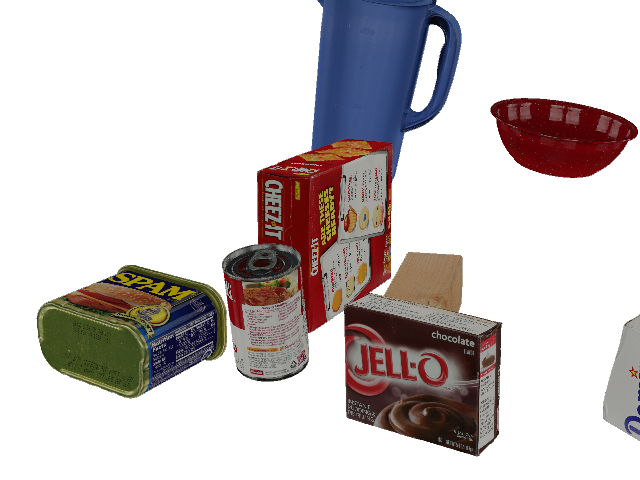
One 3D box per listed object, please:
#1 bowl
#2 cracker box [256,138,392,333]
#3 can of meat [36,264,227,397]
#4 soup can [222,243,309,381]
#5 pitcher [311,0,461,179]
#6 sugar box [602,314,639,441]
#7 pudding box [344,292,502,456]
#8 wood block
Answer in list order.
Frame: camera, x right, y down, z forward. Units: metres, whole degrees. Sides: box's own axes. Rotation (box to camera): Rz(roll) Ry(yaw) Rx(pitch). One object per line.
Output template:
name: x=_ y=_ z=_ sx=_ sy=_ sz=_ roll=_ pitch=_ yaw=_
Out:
bowl: x=0.265 y=-0.110 z=1.183 sx=0.162 sy=0.055 sz=0.162 roll=5 pitch=23 yaw=-2
cracker box: x=0.008 y=-0.013 z=1.152 sx=0.072 sy=0.164 sz=0.213 roll=8 pitch=17 yaw=26
can of meat: x=-0.129 y=0.061 z=0.729 sx=0.102 sy=0.057 sz=0.083 roll=13 pitch=22 yaw=31
soup can: x=-0.046 y=0.062 z=0.927 sx=0.068 sy=0.102 sz=0.068 roll=-4 pitch=25 yaw=2
pitcher: x=0.065 y=-0.186 z=1.287 sx=0.144 sy=0.243 sz=0.149 roll=-4 pitch=28 yaw=-23
sugar box: x=0.297 y=0.131 z=0.783 sx=0.176 sy=0.093 sz=0.048 roll=28 pitch=36 yaw=36
pudding box: x=0.071 y=0.092 z=0.755 sx=0.114 sy=0.090 sz=0.039 roll=10 pitch=21 yaw=33
wood block: x=0.155 y=0.095 z=1.612 sx=0.091 sy=0.090 sz=0.205 roll=4 pitch=20 yaw=15
